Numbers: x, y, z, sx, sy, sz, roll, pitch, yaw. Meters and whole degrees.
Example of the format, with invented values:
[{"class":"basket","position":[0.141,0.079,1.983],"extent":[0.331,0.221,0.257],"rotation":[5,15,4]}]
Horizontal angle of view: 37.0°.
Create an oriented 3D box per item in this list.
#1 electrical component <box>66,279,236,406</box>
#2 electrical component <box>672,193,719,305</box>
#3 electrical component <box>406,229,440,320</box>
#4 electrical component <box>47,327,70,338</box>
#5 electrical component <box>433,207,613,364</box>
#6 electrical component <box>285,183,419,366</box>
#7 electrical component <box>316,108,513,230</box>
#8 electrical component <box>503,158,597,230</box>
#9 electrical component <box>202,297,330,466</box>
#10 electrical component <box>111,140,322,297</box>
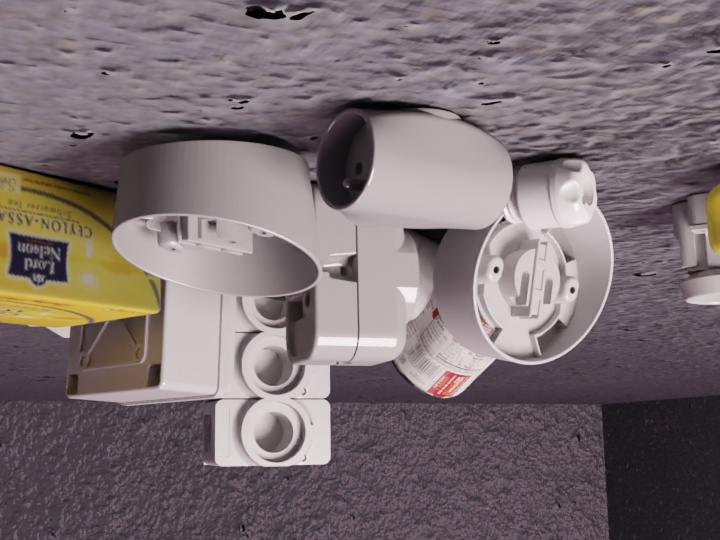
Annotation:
[{"class":"electrical component","position":[-0.132,0.027,0.678],"extent":[0.109,0.108,0.056],"rotation":[-11,164,43]},{"class":"electrical component","position":[0.220,-0.011,0.644],"extent":[0.058,0.057,0.078],"rotation":[-7,169,30]},{"class":"electrical component","position":[0.000,0.000,0.707],"extent":[0.074,0.052,0.138],"rotation":[27,165,-8]},{"class":"electrical component","position":[-0.236,0.025,0.831],"extent":[0.077,0.047,0.065],"rotation":[1,169,-4]},{"class":"electrical component","position":[0.093,0.004,0.615],"extent":[0.099,0.099,0.064],"rotation":[5,175,-33]},{"class":"electrical component","position":[-0.005,0.004,0.590],"extent":[0.059,0.095,0.054],"rotation":[3,169,-21]},{"class":"electrical component","position":[0.014,-0.041,0.485],"extent":[0.077,0.044,0.079],"rotation":[6,168,-35]},{"class":"electrical component","position":[0.086,-0.037,0.545],"extent":[0.061,0.035,0.035],"rotation":[-4,170,32]},{"class":"electrical component","position":[-0.073,0.076,0.839],"extent":[0.089,0.150,0.062],"rotation":[2,171,-20]},{"class":"electrical component","position":[-0.068,-0.024,0.514],"extent":[0.099,0.064,0.099],"rotation":[-1,170,0]}]
